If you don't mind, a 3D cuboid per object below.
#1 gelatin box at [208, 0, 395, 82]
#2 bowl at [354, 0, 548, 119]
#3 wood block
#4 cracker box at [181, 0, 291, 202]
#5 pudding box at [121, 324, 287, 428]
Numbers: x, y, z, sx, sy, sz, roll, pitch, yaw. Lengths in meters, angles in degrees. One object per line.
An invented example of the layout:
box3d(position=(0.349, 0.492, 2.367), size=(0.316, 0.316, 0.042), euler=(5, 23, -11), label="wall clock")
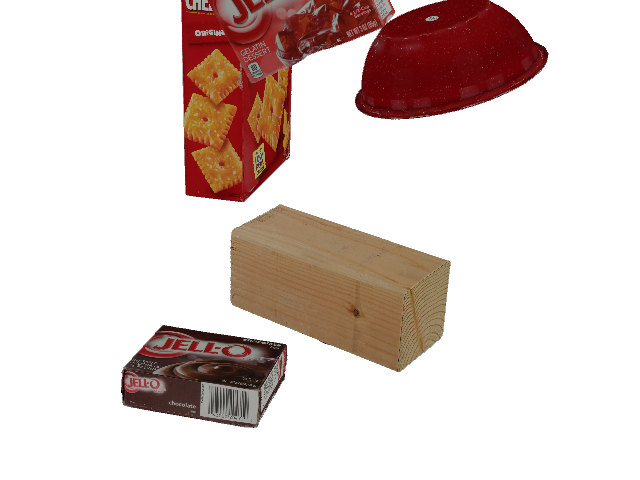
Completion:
box3d(position=(-0.016, -0.135, 0.573), size=(0.089, 0.073, 0.030), euler=(-18, 21, 28), label="gelatin box")
box3d(position=(0.099, -0.156, 0.867), size=(0.162, 0.055, 0.162), euler=(-15, 24, 7), label="bowl")
box3d(position=(0.016, 0.044, 1.078), size=(0.206, 0.091, 0.090), euler=(20, 31, 30), label="wood block")
box3d(position=(-0.078, -0.165, 1.070), size=(0.072, 0.214, 0.164), euler=(8, 22, 13), label="cracker box")
box3d(position=(-0.091, 0.107, 0.857), size=(0.113, 0.039, 0.090), euler=(10, 20, 9), label="pudding box")
